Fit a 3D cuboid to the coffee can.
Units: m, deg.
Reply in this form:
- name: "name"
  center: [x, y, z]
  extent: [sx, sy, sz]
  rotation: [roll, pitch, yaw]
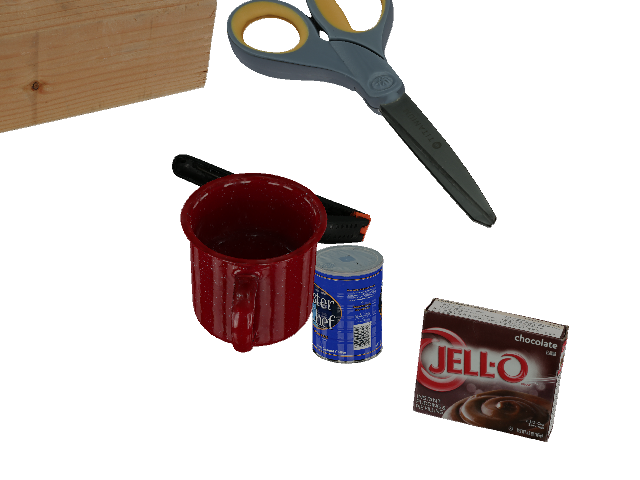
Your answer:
- name: "coffee can"
  center: [0.038, 0.089, 1.518]
  extent: [0.103, 0.140, 0.103]
  rotation: [-1, 21, 0]

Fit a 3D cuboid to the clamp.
- name: "clamp"
  center: [-0.042, -0.028, 1.080]
  extent: [0.209, 0.036, 0.164]
  rotation: [14, 20, -19]

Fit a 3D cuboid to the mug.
- name: "mug"
  center: [-0.044, 0.023, 0.692]
  extent: [0.093, 0.081, 0.117]
  rotation: [2, 40, -1]

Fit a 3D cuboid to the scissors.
- name: "scissors"
  center: [0.010, -0.071, 0.514]
  extent: [0.096, 0.202, 0.016]
  rotation: [-14, -39, 1]

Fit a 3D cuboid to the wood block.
- name: "wood block"
  center: [-0.195, -0.159, 0.840]
  extent: [0.205, 0.091, 0.090]
  rotation: [-19, 50, -34]

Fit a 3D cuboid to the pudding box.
- name: "pudding box"
  center: [0.134, 0.101, 0.850]
  extent: [0.114, 0.090, 0.039]
  rotation: [10, 21, 16]
